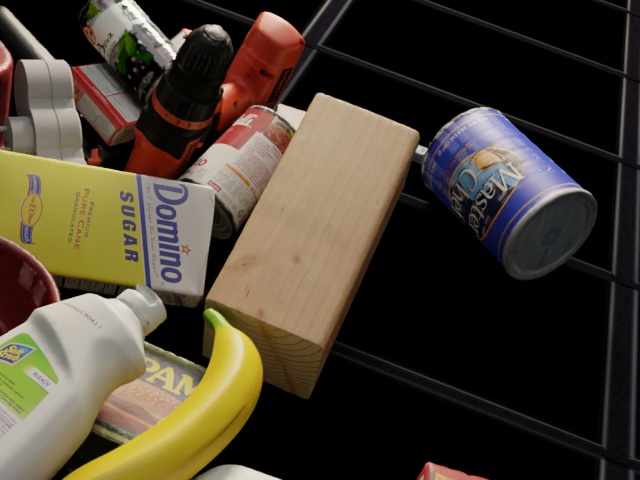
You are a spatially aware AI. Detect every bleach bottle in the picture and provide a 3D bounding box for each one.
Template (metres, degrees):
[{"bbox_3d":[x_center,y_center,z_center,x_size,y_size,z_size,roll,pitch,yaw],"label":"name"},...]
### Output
[{"bbox_3d":[-0.182,0.111,0.608,0.103,0.068,0.250,32,54,27],"label":"bleach bottle"}]

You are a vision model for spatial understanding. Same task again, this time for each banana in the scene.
[{"bbox_3d":[-0.085,0.111,0.646,0.070,0.037,0.197,8,32,25],"label":"banana"}]

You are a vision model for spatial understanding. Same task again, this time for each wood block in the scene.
[{"bbox_3d":[-0.005,0.001,0.811,0.090,0.091,0.206,22,58,5],"label":"wood block"}]

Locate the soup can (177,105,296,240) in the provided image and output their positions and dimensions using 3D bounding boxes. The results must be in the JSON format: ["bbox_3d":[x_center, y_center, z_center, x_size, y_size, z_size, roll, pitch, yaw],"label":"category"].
[{"bbox_3d":[-0.069,-0.058,0.915,0.068,0.068,0.102,32,61,18],"label":"soup can"}]

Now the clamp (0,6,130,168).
[{"bbox_3d":[-0.232,-0.135,0.985,0.164,0.036,0.210,19,37,-25],"label":"clamp"}]

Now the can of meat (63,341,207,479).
[{"bbox_3d":[-0.117,0.119,0.695,0.102,0.057,0.083,23,38,8],"label":"can of meat"}]

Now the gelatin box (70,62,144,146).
[{"bbox_3d":[-0.180,-0.125,0.961,0.073,0.030,0.089,49,30,8],"label":"gelatin box"}]

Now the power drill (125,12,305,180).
[{"bbox_3d":[-0.087,-0.135,0.934,0.057,0.185,0.187,40,41,6],"label":"power drill"}]

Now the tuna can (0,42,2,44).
[{"bbox_3d":[-0.340,-0.176,1.011,0.086,0.034,0.086,12,35,-9],"label":"tuna can"}]

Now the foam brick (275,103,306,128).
[{"bbox_3d":[-0.014,-0.088,1.022,0.078,0.053,0.051,18,35,-2],"label":"foam brick"}]

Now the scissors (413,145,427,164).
[{"bbox_3d":[0.088,-0.084,1.096,0.202,0.016,0.096,31,38,18],"label":"scissors"}]

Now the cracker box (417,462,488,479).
[{"bbox_3d":[0.148,0.242,0.635,0.213,0.072,0.164,17,37,-3],"label":"cracker box"}]

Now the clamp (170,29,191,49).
[{"bbox_3d":[-0.117,-0.153,1.079,0.120,0.039,0.171,15,42,-17],"label":"clamp"}]

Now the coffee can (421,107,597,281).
[{"bbox_3d":[0.176,-0.045,1.006,0.102,0.103,0.140,-8,43,-33],"label":"coffee can"}]

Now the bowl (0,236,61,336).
[{"bbox_3d":[-0.257,0.058,0.713,0.162,0.055,0.162,12,36,-9],"label":"bowl"}]

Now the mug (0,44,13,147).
[{"bbox_3d":[-0.307,-0.119,0.908,0.093,0.082,0.117,6,37,-17],"label":"mug"}]

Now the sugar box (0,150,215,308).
[{"bbox_3d":[-0.172,-0.008,0.818,0.176,0.048,0.093,8,71,-10],"label":"sugar box"}]
